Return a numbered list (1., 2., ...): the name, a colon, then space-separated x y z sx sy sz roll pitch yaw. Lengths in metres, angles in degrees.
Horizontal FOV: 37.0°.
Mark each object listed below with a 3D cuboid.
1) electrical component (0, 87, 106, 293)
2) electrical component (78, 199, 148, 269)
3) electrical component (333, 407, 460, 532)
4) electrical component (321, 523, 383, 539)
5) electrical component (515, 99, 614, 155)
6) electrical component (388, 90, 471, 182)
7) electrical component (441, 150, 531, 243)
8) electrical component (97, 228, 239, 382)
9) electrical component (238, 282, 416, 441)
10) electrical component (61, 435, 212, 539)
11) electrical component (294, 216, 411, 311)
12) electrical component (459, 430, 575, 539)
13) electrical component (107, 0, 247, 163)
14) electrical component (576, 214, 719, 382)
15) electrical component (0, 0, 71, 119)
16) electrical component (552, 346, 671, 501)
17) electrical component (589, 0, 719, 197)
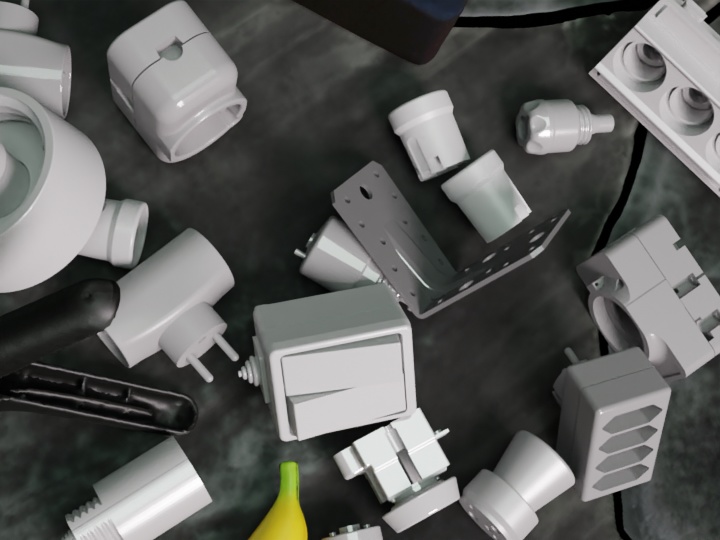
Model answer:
1. electrical component: -0.202 -0.048 0.586 0.108 0.060 0.108 -6 67 14
2. electrical component: -0.150 -0.024 0.624 0.046 0.040 0.040 11 76 -2
3. electrical component: 0.027 0.117 0.622 0.066 0.048 0.055 -26 76 -14
4. electrical component: 0.001 0.177 0.607 0.044 0.044 0.065 -10 75 -12
5. electrical component: 0.133 -0.093 0.691 0.061 0.035 0.035 -5 79 -14
6. electrical component: 0.044 -0.083 0.671 0.040 0.040 0.046 -23 88 -14
7. electrical component: 0.079 -0.045 0.669 0.040 0.040 0.046 -36 92 -15
8. electrical component: -0.103 0.028 0.613 0.077 0.043 0.079 -39 79 -19
9. electrical component: -0.020 0.054 0.605 0.096 0.061 0.061 -10 118 -10
10. electrical component: -0.127 0.131 0.592 0.081 0.043 0.043 -31 85 -15
11. electrical component: 0.000 0.000 0.644 0.078 0.040 0.040 31 75 -3
12. electrical component: 0.092 0.128 0.631 0.055 0.045 0.045 -43 88 -15
13. electrical component: -0.105 -0.102 0.618 0.054 0.095 0.059 -37 87 -15
14. electrical component: 0.181 0.021 0.667 0.056 0.050 0.089 -32 85 -15
15. electrical component: -0.210 -0.131 0.633 0.077 0.043 0.079 4 76 -9
16. electrical component: 0.140 0.079 0.640 0.047 0.083 0.075 -15 43 -13
17. electrical component: 0.221 -0.116 0.695 0.121 0.078 0.063 43 52 1
